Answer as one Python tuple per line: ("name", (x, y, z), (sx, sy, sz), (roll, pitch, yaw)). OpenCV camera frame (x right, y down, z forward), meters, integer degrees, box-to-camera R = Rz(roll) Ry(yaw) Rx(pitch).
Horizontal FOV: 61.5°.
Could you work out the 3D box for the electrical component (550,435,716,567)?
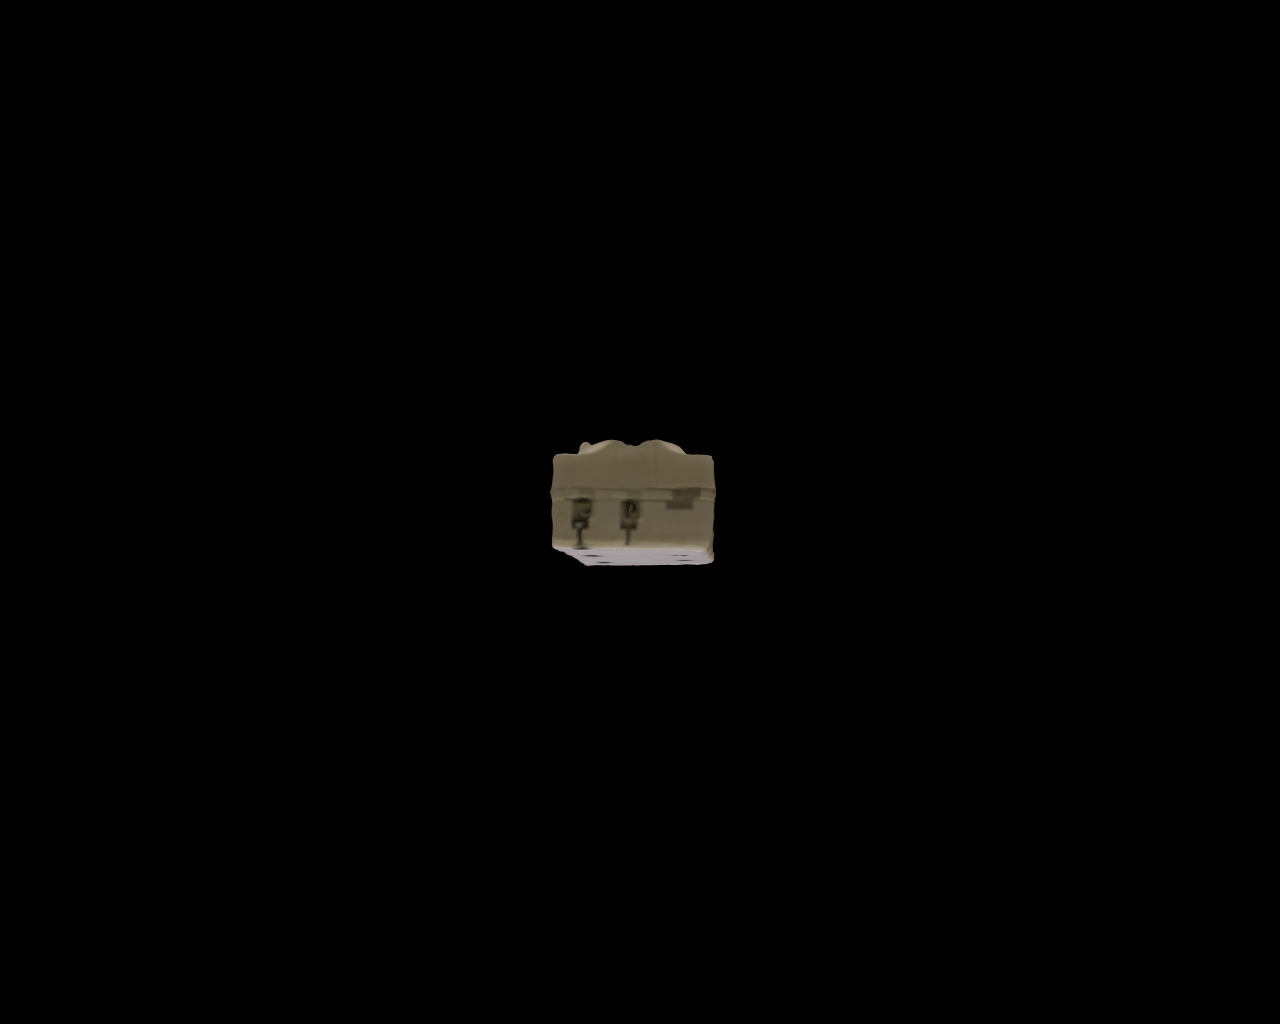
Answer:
("electrical component", (0.001, -0.003, 0.650), (0.089, 0.061, 0.150), (0, -7, 4))
